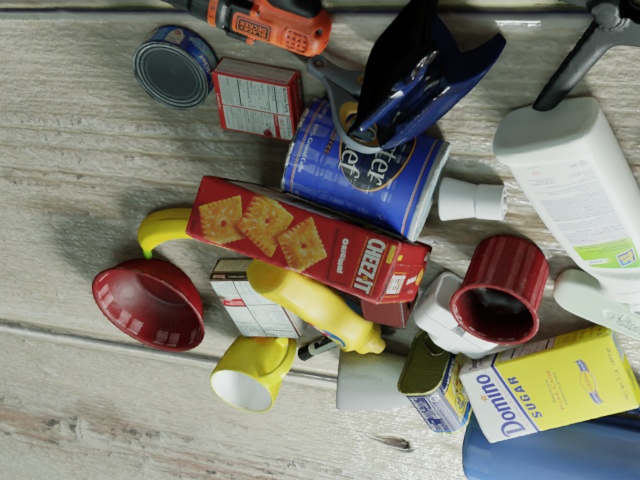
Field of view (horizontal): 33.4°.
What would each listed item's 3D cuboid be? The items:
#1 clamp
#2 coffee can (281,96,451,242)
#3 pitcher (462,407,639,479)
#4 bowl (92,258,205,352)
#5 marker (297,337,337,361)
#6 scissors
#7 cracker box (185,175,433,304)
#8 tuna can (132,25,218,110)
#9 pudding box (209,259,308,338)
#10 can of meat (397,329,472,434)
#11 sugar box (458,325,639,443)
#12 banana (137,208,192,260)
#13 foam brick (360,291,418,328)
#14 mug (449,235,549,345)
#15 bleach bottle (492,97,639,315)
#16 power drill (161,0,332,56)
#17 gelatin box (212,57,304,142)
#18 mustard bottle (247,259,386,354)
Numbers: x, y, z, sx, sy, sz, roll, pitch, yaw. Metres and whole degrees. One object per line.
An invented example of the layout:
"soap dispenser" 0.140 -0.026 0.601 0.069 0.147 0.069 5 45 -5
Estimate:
"clamp" 0.234 -0.181 0.867 0.210 0.036 0.164 -4 133 32
"coffee can" 0.045 -0.070 1.045 0.140 0.102 0.103 21 141 8
"pitcher" 0.296 0.249 1.250 0.243 0.149 0.145 10 165 25
"bowl" -0.213 0.074 1.392 0.162 0.055 0.162 16 140 14
"marker" 0.010 0.131 1.356 0.020 0.020 0.121 42 139 -17
"scissors" -0.002 -0.146 1.003 0.202 0.096 0.016 23 153 0
"cracker box" -0.007 0.001 1.098 0.214 0.072 0.164 20 -175 17
"tuna can" -0.147 -0.176 1.092 0.086 0.033 0.086 16 140 14
"pudding box" -0.075 0.074 1.327 0.090 0.039 0.113 -2 135 29
"can of meat" 0.143 0.165 1.253 0.058 0.102 0.084 -8 132 35
"sugar box" 0.252 0.159 1.178 0.176 0.048 0.093 -21 100 23
"banana" -0.153 -0.012 1.281 0.198 0.037 0.069 -4 148 35
"foam brick" 0.077 0.053 1.204 0.051 0.053 0.078 10 139 20
"mug" 0.191 0.057 1.121 0.093 0.081 0.117 14 140 16
"bleach bottle" 0.260 -0.019 1.014 0.103 0.068 0.250 -8 132 36
"power drill" -0.067 -0.259 0.938 0.184 0.057 0.188 19 144 4
"gelatin box" -0.061 -0.142 1.084 0.089 0.030 0.073 13 138 18
"mustard bottle" 0.006 0.081 1.249 0.191 0.058 0.096 36 177 -29
